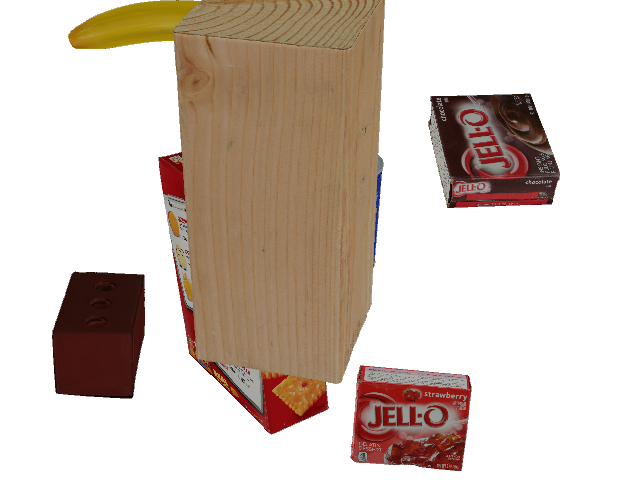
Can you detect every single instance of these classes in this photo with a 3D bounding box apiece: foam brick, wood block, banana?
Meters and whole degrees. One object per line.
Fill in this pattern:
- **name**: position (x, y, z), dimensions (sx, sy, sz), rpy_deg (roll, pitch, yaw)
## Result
- **foam brick**: position (-0.149, 0.063, 0.726), dimensions (0.053, 0.051, 0.078), rpy_deg (3, 29, -5)
- **wood block**: position (-0.019, -0.032, 0.598), dimensions (0.091, 0.206, 0.090), rpy_deg (9, 34, 13)
- **banana**: position (-0.129, -0.189, 0.961), dimensions (0.198, 0.037, 0.069), rpy_deg (10, 46, 17)

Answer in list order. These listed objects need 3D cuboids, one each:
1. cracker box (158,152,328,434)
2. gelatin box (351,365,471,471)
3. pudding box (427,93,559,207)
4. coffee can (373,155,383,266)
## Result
- **cracker box**: position (-0.067, 0.038, 0.949), dimensions (0.072, 0.214, 0.164), rpy_deg (-19, 31, -26)
- **gelatin box**: position (0.071, 0.140, 0.840), dimensions (0.089, 0.073, 0.030), rpy_deg (5, 20, 3)
- **pudding box**: position (0.143, -0.077, 0.900), dimensions (0.090, 0.039, 0.113), rpy_deg (-2, 43, -5)
- **coffee can**: position (0.023, -0.037, 1.343), dimensions (0.103, 0.140, 0.103), rpy_deg (2, 27, -1)
